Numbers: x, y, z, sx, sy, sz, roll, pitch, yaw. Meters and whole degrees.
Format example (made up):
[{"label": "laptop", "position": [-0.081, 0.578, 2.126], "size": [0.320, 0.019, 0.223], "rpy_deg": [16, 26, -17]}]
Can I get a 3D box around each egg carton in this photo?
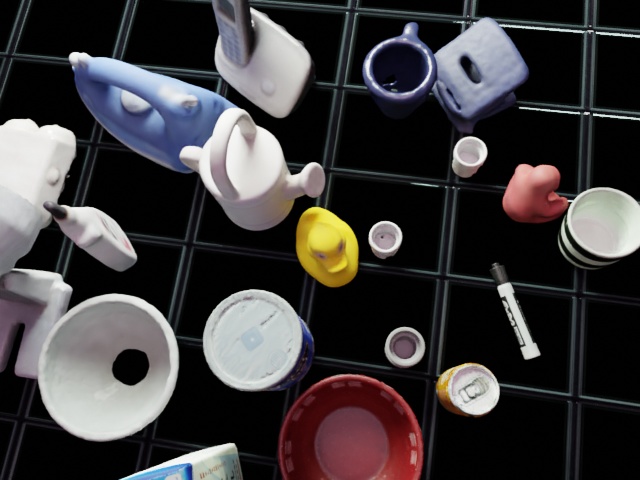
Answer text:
[{"label": "egg carton", "position": [-0.391, -0.087, 0.764], "size": [0.107, 0.069, 0.150], "rpy_deg": [11, 77, 7]}]

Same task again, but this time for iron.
[{"label": "iron", "position": [-0.239, -0.188, 0.742], "size": [0.258, 0.141, 0.119], "rpy_deg": [23, 78, 10]}]

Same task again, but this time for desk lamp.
[{"label": "desk lamp", "position": [-0.378, 0.049, 0.653], "size": [0.118, 0.213, 0.203], "rpy_deg": [7, 76, 7]}]

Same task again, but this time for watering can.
[{"label": "watering can", "position": [-0.082, -0.086, 0.675], "size": [0.172, 0.194, 0.101], "rpy_deg": [-7, 75, 3]}]

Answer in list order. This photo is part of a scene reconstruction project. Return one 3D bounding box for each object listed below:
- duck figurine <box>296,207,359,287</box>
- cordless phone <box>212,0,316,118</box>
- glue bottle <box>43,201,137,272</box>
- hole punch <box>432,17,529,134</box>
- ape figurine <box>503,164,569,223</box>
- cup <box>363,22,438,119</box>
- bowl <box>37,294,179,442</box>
[{"label": "duck figurine", "position": [0.006, 0.003, 0.702], "size": [0.077, 0.086, 0.104], "rpy_deg": [-24, 75, -2]}, {"label": "cordless phone", "position": [-0.079, -0.252, 0.723], "size": [0.147, 0.185, 0.094], "rpy_deg": [37, 81, 13]}, {"label": "glue bottle", "position": [-0.278, -0.013, 0.683], "size": [0.037, 0.173, 0.078], "rpy_deg": [-38, 75, -5]}, {"label": "hole punch", "position": [0.201, -0.211, 0.740], "size": [0.101, 0.091, 0.108], "rpy_deg": [-28, 75, -3]}, {"label": "ape figurine", "position": [0.264, -0.061, 0.695], "size": [0.076, 0.092, 0.078], "rpy_deg": [-22, 75, -1]}, {"label": "cup", "position": [0.105, -0.211, 0.745], "size": [0.091, 0.095, 0.118], "rpy_deg": [13, 77, 8]}, {"label": "bowl", "position": [-0.240, 0.152, 0.687], "size": [0.167, 0.075, 0.167], "rpy_deg": [-1, 75, 4]}]
